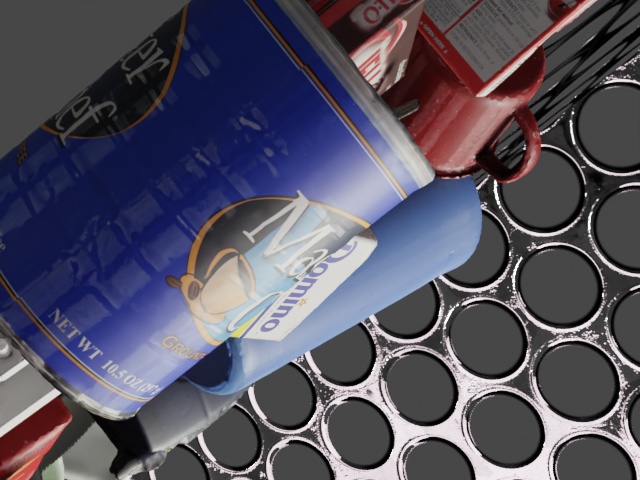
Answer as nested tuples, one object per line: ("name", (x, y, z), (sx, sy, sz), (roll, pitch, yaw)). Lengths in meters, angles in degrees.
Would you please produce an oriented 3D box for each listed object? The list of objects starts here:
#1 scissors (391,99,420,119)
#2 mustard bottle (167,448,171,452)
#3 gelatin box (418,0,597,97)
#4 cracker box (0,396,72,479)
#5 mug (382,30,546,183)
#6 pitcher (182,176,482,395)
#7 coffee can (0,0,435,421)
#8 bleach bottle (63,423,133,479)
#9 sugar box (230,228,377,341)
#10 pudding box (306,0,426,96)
("scissors", (0.008, -0.060, 0.616), (0.202, 0.016, 0.096), (-24, -165, 46))
("mustard bottle", (-0.196, 0.193, 1.156), (0.058, 0.096, 0.192), (-38, 175, -22))
("gelatin box", (0.089, -0.126, 0.523), (0.089, 0.073, 0.030), (-41, 175, 17))
("cracker box", (-0.243, 0.148, 0.628), (0.164, 0.072, 0.214), (-34, 174, -29))
("mug", (0.092, -0.088, 0.652), (0.093, 0.117, 0.082), (-26, 164, -30))
("pitcher", (-0.005, 0.001, 0.762), (0.242, 0.149, 0.145), (-30, -175, -37))
("coffee can", (-0.045, -0.019, 0.380), (0.140, 0.103, 0.102), (-38, 174, 5))
("bleach bottle", (-0.229, 0.207, 1.063), (0.251, 0.102, 0.068), (125, -18, -74))
("sugar box", (-0.048, 0.008, 0.568), (0.093, 0.048, 0.176), (-45, 151, 19))
("pudding box", (0.001, -0.080, 0.506), (0.090, 0.039, 0.113), (-39, 175, -6))
